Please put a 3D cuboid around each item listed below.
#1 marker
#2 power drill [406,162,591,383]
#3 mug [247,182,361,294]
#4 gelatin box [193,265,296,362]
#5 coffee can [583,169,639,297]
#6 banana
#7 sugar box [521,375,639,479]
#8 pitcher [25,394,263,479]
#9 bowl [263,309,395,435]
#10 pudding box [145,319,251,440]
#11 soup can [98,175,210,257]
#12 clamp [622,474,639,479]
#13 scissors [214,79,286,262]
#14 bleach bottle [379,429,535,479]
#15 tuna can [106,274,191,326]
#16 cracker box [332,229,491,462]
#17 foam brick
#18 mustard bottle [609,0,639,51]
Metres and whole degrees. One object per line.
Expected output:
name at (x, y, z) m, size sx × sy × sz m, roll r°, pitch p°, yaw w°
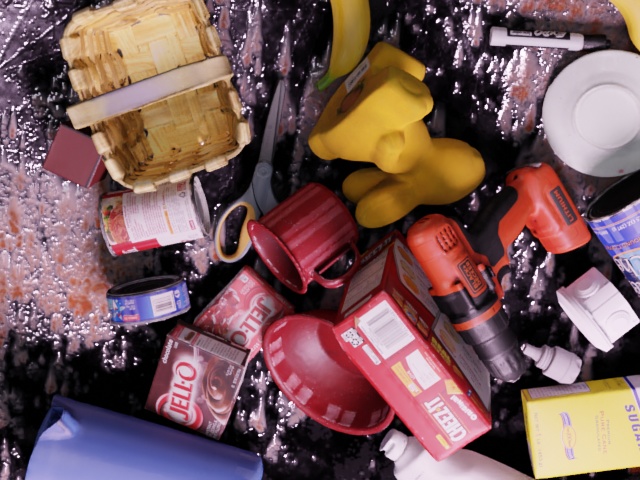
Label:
marker at (0.234, -0.203, 1.083) m, size 0.121 × 0.020 × 0.020 m, roll 5°, pitch 102°, yaw 1°
power drill at (0.190, 0.023, 1.063) m, size 0.187 × 0.057 × 0.184 m, roll -38°, pitch 103°, yaw -32°
mug at (-0.007, 0.001, 1.083) m, size 0.081 × 0.093 × 0.117 m, roll -38°, pitch 58°, yaw -18°
gelatin box at (-0.082, 0.083, 1.153) m, size 0.073 × 0.030 × 0.089 m, roll 42°, pitch 101°, yaw -7°
coffee can at (0.349, 0.004, 1.080) m, size 0.103 × 0.103 × 0.140 m, roll -35°, pitch 98°, yaw 9°
banana at (0.012, -0.251, 1.074) m, size 0.069 × 0.037 × 0.198 m, roll -9°, pitch 101°, yaw 5°
sugar box at (0.312, 0.199, 1.153) m, size 0.176 × 0.048 × 0.093 m, roll -8°, pitch 101°, yaw 5°
pitcher at (-0.192, 0.264, 1.157) m, size 0.242 × 0.149 × 0.145 m, roll 14°, pitch 87°, yaw -4°
bowl at (0.021, 0.127, 1.123) m, size 0.162 × 0.055 × 0.162 m, roll 22°, pitch 135°, yaw 23°
pudding box at (-0.131, 0.151, 1.147) m, size 0.090 × 0.039 × 0.114 m, roll 22°, pitch 120°, yaw 2°
soup can at (-0.172, -0.026, 1.115) m, size 0.102 × 0.068 × 0.068 m, roll -12°, pitch 101°, yaw 4°
clamp at (0.393, 0.293, 1.173) m, size 0.171 × 0.039 × 0.120 m, roll 19°, pitch 102°, yaw -2°
scissors at (-0.045, -0.059, 1.129) m, size 0.096 × 0.016 × 0.202 m, roll 27°, pitch 102°, yaw -5°
bleach bottle at (0.182, 0.278, 1.161) m, size 0.251 × 0.068 × 0.103 m, roll 32°, pitch 123°, yaw -3°
tuna can at (-0.181, 0.063, 1.125) m, size 0.086 × 0.086 × 0.034 m, roll -9°, pitch 100°, yaw 4°
cracker box at (0.094, 0.097, 1.054) m, size 0.072 × 0.213 × 0.164 m, roll -37°, pitch 98°, yaw 15°
foam brick at (-0.244, -0.091, 1.099) m, size 0.051 × 0.078 × 0.053 m, roll 24°, pitch 100°, yaw -3°
mustard bottle at (0.344, -0.231, 1.052) m, size 0.096 × 0.058 × 0.191 m, roll -37°, pitch 99°, yaw 15°
